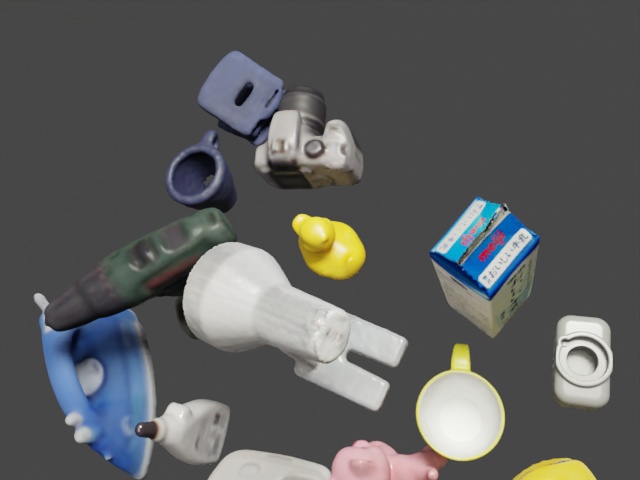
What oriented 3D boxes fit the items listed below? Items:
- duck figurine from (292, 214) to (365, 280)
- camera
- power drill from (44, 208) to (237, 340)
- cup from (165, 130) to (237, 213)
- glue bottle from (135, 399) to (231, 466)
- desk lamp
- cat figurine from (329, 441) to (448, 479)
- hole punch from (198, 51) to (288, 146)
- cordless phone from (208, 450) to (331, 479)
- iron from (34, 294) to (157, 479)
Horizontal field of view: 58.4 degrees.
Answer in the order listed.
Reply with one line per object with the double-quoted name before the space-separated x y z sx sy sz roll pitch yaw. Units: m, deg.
"duck figurine" 0.007 0.003 0.744 0.104 0.086 0.077 36 85 26
"camera" -0.017 -0.150 0.799 0.143 0.101 0.137 0 71 18
"power drill" -0.189 0.059 0.718 0.229 0.209 0.075 -37 64 2
"cup" -0.157 -0.090 0.825 0.091 0.095 0.118 8 73 21
"glue bottle" -0.162 0.223 0.669 0.037 0.173 0.078 8 73 21
"desk lamp" -0.023 0.097 0.648 0.202 0.214 0.118 19 78 23
"cat figurine" 0.068 0.251 0.615 0.127 0.118 0.067 -4 69 16
"hole punch" -0.110 -0.213 0.858 0.100 0.091 0.109 29 81 25
"cordless phone" -0.074 0.280 0.613 0.147 0.185 0.094 1 71 19
"iron" -0.299 0.185 0.744 0.118 0.142 0.258 -29 65 6
